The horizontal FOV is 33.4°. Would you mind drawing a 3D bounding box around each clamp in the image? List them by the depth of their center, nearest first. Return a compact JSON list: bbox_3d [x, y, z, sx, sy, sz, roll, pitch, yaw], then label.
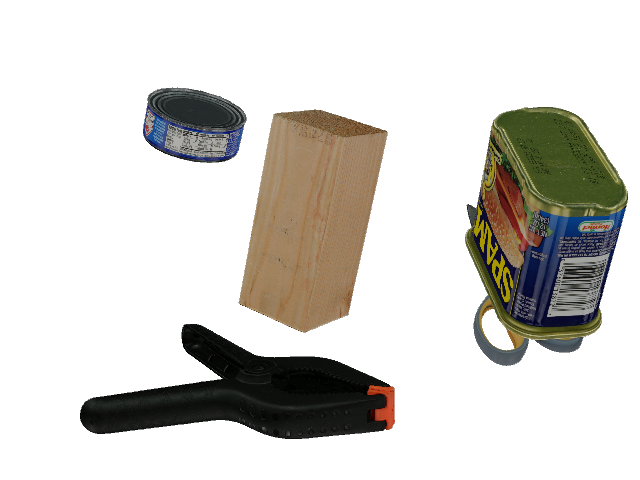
[{"bbox_3d":[-0.046,0.104,0.778,0.210,0.036,0.164,3,19,13],"label":"clamp"}]

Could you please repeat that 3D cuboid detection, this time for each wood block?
[{"bbox_3d":[-0.009,-0.023,1.107,0.090,0.206,0.090,21,20,28],"label":"wood block"}]

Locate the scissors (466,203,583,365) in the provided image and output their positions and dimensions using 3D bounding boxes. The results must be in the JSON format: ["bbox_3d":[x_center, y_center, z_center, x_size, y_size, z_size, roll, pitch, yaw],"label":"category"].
[{"bbox_3d":[0.170,0.033,0.901,0.096,0.016,0.201,6,38,5],"label":"scissors"}]

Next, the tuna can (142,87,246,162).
[{"bbox_3d":[-0.109,-0.099,0.918,0.086,0.034,0.086,12,26,-6],"label":"tuna can"}]

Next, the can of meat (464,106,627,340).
[{"bbox_3d":[0.119,-0.012,0.572,0.057,0.084,0.102,-2,37,-9],"label":"can of meat"}]
